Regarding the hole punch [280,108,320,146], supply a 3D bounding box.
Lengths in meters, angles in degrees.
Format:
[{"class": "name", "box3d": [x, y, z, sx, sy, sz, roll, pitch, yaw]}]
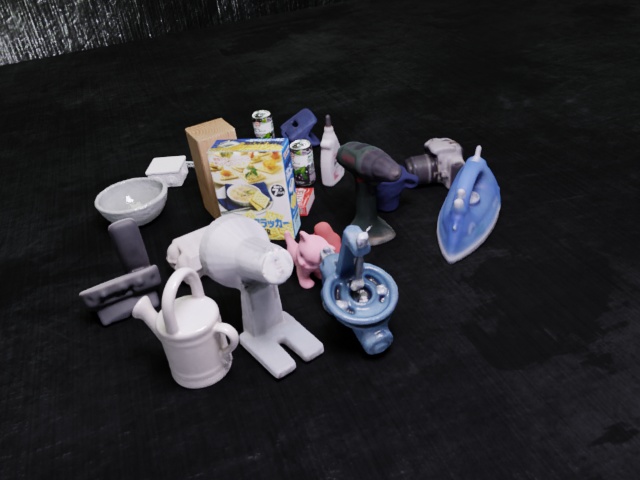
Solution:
[{"class": "hole punch", "box3d": [-0.060, -0.311, 1.613, 0.101, 0.091, 0.108, -16, 35, -14]}]

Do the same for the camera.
[{"class": "camera", "box3d": [0.266, -0.188, 1.367, 0.137, 0.101, 0.143, -8, 34, -2]}]

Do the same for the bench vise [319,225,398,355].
[{"class": "bench vise", "box3d": [0.039, 0.058, 0.938, 0.122, 0.220, 0.206, -30, 41, -31]}]

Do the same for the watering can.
[{"class": "watering can", "box3d": [-0.212, 0.131, 0.897, 0.173, 0.194, 0.101, -5, 34, 2]}]

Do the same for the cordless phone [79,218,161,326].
[{"class": "cordless phone", "box3d": [-0.378, 0.051, 1.052, 0.148, 0.185, 0.093, -24, 38, -23]}]

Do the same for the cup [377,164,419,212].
[{"class": "cup", "box3d": [0.163, -0.111, 1.277, 0.117, 0.095, 0.092, 8, 37, 20]}]

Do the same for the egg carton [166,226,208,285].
[{"class": "egg carton", "box3d": [-0.232, 0.026, 1.167, 0.150, 0.069, 0.107, -25, 38, -25]}]

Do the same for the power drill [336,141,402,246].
[{"class": "power drill", "box3d": [0.104, -0.100, 1.169, 0.076, 0.209, 0.229, -19, 36, -17]}]

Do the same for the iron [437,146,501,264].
[{"class": "iron", "box3d": [0.298, -0.080, 1.166, 0.118, 0.142, 0.259, 9, 37, 22]}]

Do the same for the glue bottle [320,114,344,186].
[{"class": "glue bottle", "box3d": [0.025, -0.222, 1.394, 0.037, 0.173, 0.078, 9, 37, 22]}]

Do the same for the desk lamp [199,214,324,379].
[{"class": "desk lamp", "box3d": [-0.096, 0.078, 0.937, 0.118, 0.214, 0.202, -28, 39, -28]}]

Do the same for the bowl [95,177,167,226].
[{"class": "bowl", "box3d": [-0.436, -0.079, 1.351, 0.167, 0.075, 0.167, -5, 34, 3]}]

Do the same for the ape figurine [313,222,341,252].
[{"class": "ape figurine", "box3d": [0.010, 0.004, 1.136, 0.078, 0.092, 0.076, -23, 37, -22]}]

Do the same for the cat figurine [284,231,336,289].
[{"class": "cat figurine", "box3d": [-0.027, 0.023, 1.091, 0.067, 0.118, 0.127, -29, 40, -29]}]
